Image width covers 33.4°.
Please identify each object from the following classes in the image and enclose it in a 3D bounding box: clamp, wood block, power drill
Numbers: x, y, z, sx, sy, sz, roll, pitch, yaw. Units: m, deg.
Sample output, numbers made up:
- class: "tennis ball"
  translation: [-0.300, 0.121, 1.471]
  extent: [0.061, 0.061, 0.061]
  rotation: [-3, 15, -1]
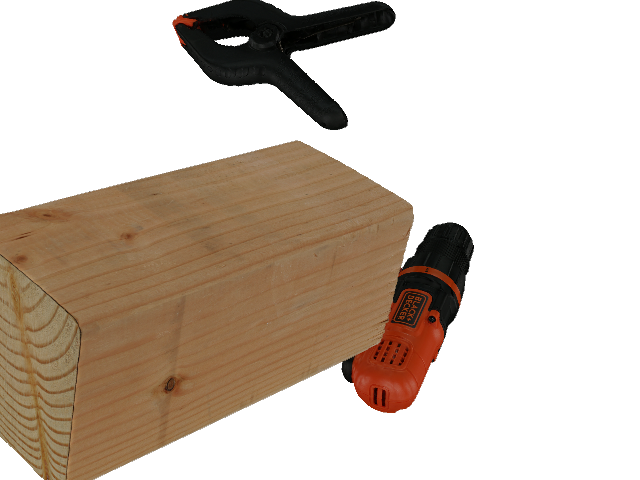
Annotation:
- class: "clamp"
  translation: [-0.029, -0.155, 0.827]
  extent: [0.172, 0.120, 0.039]
  rotation: [23, -32, 20]
- class: "wood block"
  translation: [-0.059, 0.025, 0.515]
  extent: [0.090, 0.091, 0.205]
  rotation: [32, 34, 33]
- class: "power drill"
  translation: [0.011, 0.035, 0.803]
  extent: [0.188, 0.057, 0.184]
  rotation: [11, 41, 19]

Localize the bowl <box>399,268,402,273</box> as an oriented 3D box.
- class: "bowl"
  translation: [0.028, 0.073, 1.067]
  extent: [0.162, 0.055, 0.162]
  rotation: [5, 28, -3]
